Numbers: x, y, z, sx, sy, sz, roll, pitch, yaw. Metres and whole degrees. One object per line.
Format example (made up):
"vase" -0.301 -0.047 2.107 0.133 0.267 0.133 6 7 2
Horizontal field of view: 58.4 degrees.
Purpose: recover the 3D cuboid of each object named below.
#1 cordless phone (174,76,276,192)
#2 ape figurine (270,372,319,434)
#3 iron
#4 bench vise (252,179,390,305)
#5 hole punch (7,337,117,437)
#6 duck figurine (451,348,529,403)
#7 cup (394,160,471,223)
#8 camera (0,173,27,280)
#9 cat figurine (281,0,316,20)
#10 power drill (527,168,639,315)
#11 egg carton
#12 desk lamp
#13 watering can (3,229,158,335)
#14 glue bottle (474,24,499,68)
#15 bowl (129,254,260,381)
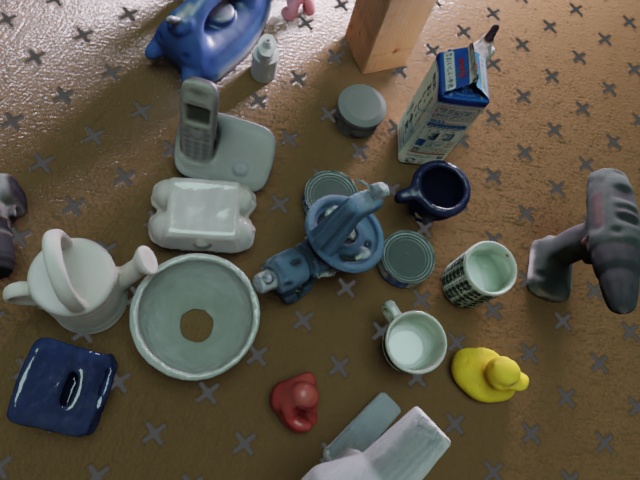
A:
"cordless phone" -0.133 -0.151 0.810 0.147 0.185 0.094 12 69 -6
"ape figurine" -0.026 0.209 0.751 0.076 0.092 0.078 28 68 0
"iron" -0.157 -0.366 0.907 0.118 0.141 0.259 38 68 4
"bench vise" 0.016 0.010 0.762 0.121 0.219 0.208 39 68 5
"hole punch" -0.312 0.181 0.706 0.101 0.091 0.109 14 68 -5
"duck figurine" 0.245 0.188 0.815 0.104 0.086 0.077 26 68 -1
"cup" 0.161 -0.061 0.884 0.118 0.095 0.091 -12 73 -15
"camera" -0.462 -0.015 0.743 0.143 0.100 0.137 -14 73 -15
"cat figurine" -0.050 -0.463 0.976 0.067 0.117 0.127 -26 77 -18
"power drill" 0.390 0.020 0.838 0.075 0.208 0.230 16 68 -5
"egg carton" -0.167 -0.034 0.824 0.150 0.069 0.107 3 70 -10
"desk lamp" 0.062 0.273 0.680 0.118 0.213 0.203 45 69 7
"watering can" -0.293 0.045 0.704 0.173 0.194 0.101 -34 80 -20
"glue bottle" 0.253 -0.295 0.944 0.078 0.173 0.037 -37 80 -20
"bowl" -0.166 0.107 0.770 0.167 0.074 0.167 4 70 -10
